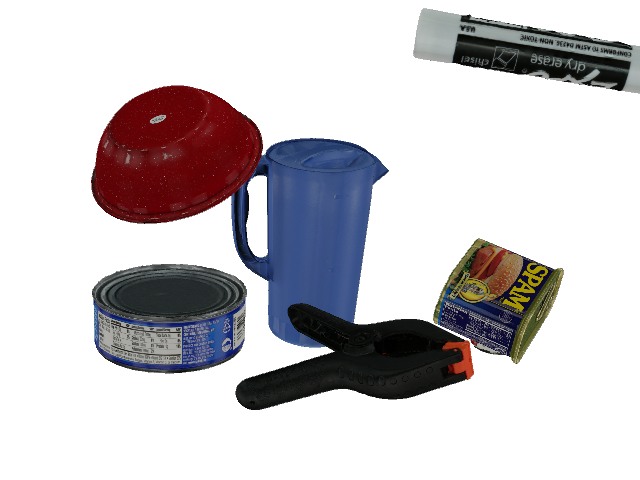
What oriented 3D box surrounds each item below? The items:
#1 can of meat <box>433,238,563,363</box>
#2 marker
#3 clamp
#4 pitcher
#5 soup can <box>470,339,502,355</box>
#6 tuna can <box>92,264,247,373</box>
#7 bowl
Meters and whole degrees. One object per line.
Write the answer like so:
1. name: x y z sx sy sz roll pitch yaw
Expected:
1. can of meat: 0.161 0.051 0.967 0.084 0.057 0.102 24 44 20
2. marker: 0.096 -0.068 0.399 0.121 0.020 0.020 11 1 6
3. clamp: 0.023 0.091 0.787 0.172 0.039 0.120 2 37 32
4. pitcher: -0.016 0.003 1.306 0.149 0.243 0.144 16 25 28
5. soup can: 0.226 0.085 1.350 0.068 0.102 0.068 1 22 0
6. tuna can: -0.084 0.043 0.600 0.086 0.034 0.086 2 18 -1
7. bowl: -0.136 -0.089 0.947 0.162 0.055 0.162 -9 43 9
